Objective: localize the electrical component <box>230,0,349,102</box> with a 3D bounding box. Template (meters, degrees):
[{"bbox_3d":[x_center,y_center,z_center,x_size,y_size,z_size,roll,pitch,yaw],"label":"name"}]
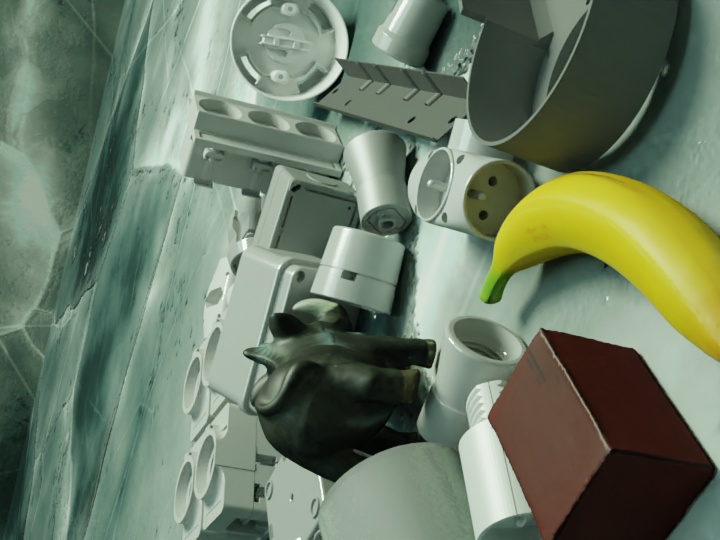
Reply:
[{"bbox_3d":[-0.065,-0.197,0.937,0.064,0.099,0.099,-141,66,-73],"label":"electrical component"}]

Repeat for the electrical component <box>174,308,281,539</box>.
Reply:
[{"bbox_3d":[-0.105,0.130,0.886,0.105,0.060,0.186,130,147,-49],"label":"electrical component"}]

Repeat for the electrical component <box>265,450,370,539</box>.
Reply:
[{"bbox_3d":[-0.022,0.148,0.684,0.099,0.048,0.099,-103,34,-49],"label":"electrical component"}]

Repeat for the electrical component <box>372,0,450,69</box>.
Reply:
[{"bbox_3d":[0.036,-0.169,0.742,0.046,0.040,0.040,-61,25,21],"label":"electrical component"}]

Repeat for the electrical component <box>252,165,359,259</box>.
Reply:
[{"bbox_3d":[-0.045,-0.026,0.828,0.061,0.062,0.096,-132,58,-65],"label":"electrical component"}]

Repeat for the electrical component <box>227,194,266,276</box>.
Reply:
[{"bbox_3d":[-0.085,-0.024,0.932,0.078,0.058,0.057,-49,32,45],"label":"electrical component"}]

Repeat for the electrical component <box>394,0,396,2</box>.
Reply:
[{"bbox_3d":[0.042,-0.241,0.762,0.077,0.044,0.079,-99,30,-44],"label":"electrical component"}]

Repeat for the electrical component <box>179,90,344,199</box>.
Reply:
[{"bbox_3d":[-0.083,-0.097,0.883,0.078,0.121,0.063,-111,38,-56],"label":"electrical component"}]

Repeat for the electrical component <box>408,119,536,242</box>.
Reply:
[{"bbox_3d":[0.065,-0.060,0.595,0.077,0.044,0.079,-154,78,-68],"label":"electrical component"}]

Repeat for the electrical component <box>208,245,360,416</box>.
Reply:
[{"bbox_3d":[-0.051,0.045,0.764,0.057,0.078,0.113,21,98,45],"label":"electrical component"}]

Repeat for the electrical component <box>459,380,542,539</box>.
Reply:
[{"bbox_3d":[0.069,0.088,0.499,0.081,0.043,0.043,-97,29,-42],"label":"electrical component"}]

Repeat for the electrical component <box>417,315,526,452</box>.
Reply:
[{"bbox_3d":[0.055,0.062,0.555,0.044,0.044,0.065,-111,35,-56],"label":"electrical component"}]

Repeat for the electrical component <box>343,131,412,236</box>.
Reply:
[{"bbox_3d":[0.014,-0.056,0.728,0.044,0.044,0.065,127,144,-46],"label":"electrical component"}]

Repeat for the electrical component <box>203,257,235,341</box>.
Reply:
[{"bbox_3d":[-0.105,0.028,0.973,0.079,0.043,0.077,-19,57,55],"label":"electrical component"}]

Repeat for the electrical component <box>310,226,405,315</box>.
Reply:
[{"bbox_3d":[0.000,0.000,0.711,0.055,0.055,0.047,7,80,69],"label":"electrical component"}]
